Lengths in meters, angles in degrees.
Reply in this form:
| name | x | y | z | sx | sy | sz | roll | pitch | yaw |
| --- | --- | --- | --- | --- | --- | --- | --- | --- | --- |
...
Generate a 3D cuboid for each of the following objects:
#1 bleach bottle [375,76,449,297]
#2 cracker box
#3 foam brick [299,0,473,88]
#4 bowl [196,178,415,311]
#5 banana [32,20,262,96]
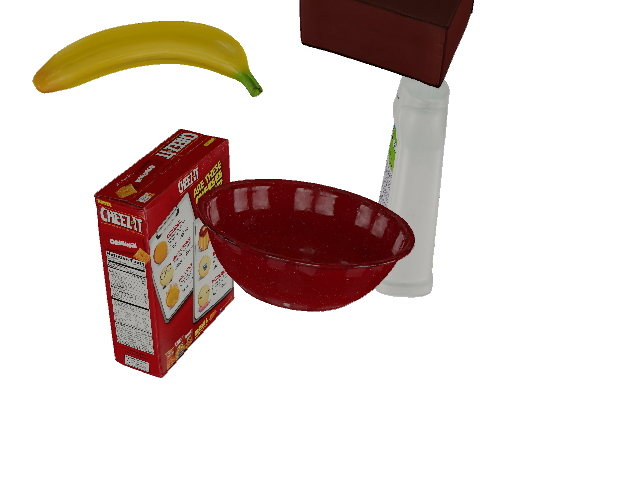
| name | x | y | z | sx | sy | sz | roll | pitch | yaw |
| --- | --- | --- | --- | --- | --- | --- | --- | --- | --- |
| bleach bottle | 0.097 | -0.072 | 1.117 | 0.068 | 0.251 | 0.102 | 3 | 29 | -7 |
| cracker box | -0.162 | 0.012 | 1.145 | 0.072 | 0.214 | 0.164 | 14 | 35 | 21 |
| foam brick | 0.034 | -0.121 | 0.532 | 0.078 | 0.053 | 0.051 | 19 | -23 | 12 |
| bowl | -0.014 | 0.008 | 0.788 | 0.162 | 0.055 | 0.162 | 9 | 22 | -4 |
| banana | -0.150 | -0.161 | 0.935 | 0.197 | 0.069 | 0.037 | -1 | -33 | -4 |
